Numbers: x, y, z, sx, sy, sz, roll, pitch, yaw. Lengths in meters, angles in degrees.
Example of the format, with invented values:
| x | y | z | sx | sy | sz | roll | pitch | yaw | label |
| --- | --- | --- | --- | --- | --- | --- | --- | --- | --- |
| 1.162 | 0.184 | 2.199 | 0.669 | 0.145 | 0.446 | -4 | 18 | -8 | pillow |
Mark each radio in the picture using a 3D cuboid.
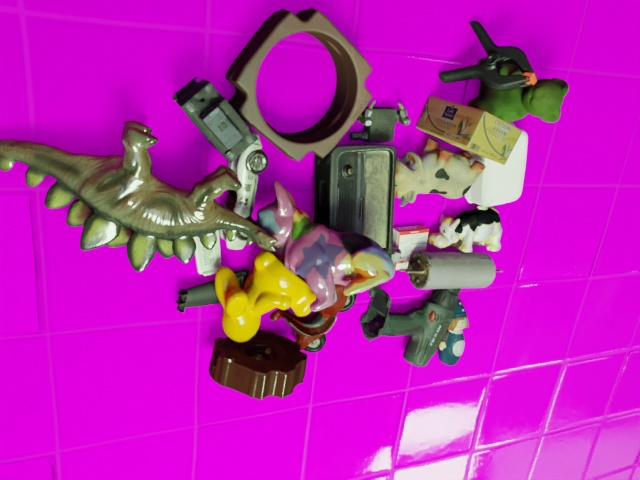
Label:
| x | y | z | sx | sy | sz | roll | pitch | yaw | label |
| --- | --- | --- | --- | --- | --- | --- | --- | --- | --- |
| 0.060 | -0.057 | 0.964 | 0.131 | 0.073 | 0.229 | -1 | 96 | -24 | radio |

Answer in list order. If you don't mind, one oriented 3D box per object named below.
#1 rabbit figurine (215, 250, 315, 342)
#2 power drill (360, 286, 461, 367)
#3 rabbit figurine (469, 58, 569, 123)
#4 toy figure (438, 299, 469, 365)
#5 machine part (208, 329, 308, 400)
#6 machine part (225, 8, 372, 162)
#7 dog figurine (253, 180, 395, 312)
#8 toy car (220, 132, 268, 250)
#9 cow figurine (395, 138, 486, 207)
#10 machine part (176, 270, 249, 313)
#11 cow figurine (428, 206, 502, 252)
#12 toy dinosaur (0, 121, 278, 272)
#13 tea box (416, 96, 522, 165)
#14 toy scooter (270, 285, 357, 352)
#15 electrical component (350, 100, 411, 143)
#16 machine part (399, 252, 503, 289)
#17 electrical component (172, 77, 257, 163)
| x | y | z | sx | sy | sz | roll | pitch | yaw | label |
| --- | --- | --- | --- | --- | --- | --- | --- | --- | --- |
| -0.110 | 0.108 | 0.943 | 0.173 | 0.122 | 0.162 | -47 | 140 | 8 | rabbit figurine |
| 0.197 | 0.151 | 1.146 | 0.207 | 0.086 | 0.232 | 12 | 99 | -35 | power drill |
| 0.383 | -0.258 | 0.994 | 0.159 | 0.170 | 0.121 | 4 | 110 | -25 | rabbit figurine |
| 0.308 | 0.209 | 1.229 | 0.064 | 0.058 | 0.154 | -25 | 126 | -57 | toy figure |
| -0.110 | 0.220 | 0.979 | 0.179 | 0.179 | 0.056 | 5 | 105 | -26 | machine part |
| -0.033 | -0.247 | 0.865 | 0.200 | 0.087 | 0.201 | 37 | 92 | -32 | machine part |
| -0.002 | -0.003 | 0.865 | 0.192 | 0.108 | 0.219 | -25 | 86 | 6 | dog figurine |
| -0.131 | -0.082 | 0.898 | 0.056 | 0.074 | 0.201 | 2 | 110 | -25 | toy car |
| 0.209 | -0.122 | 1.025 | 0.195 | 0.086 | 0.127 | 8 | 118 | -35 | cow figurine |
| -0.190 | 0.095 | 0.965 | 0.139 | 0.039 | 0.084 | -14 | 126 | -33 | machine part |
| 0.304 | -0.026 | 1.118 | 0.167 | 0.068 | 0.098 | -1 | 106 | -27 | cow figurine |
| -0.285 | -0.070 | 0.791 | 0.471 | 0.105 | 0.198 | 25 | 97 | -10 | toy dinosaur |
| 0.262 | -0.200 | 0.966 | 0.098 | 0.170 | 0.068 | 16 | 104 | -30 | tea box |
| -0.018 | 0.132 | 1.041 | 0.135 | 0.075 | 0.183 | 24 | 105 | -29 | toy scooter |
| 0.110 | -0.212 | 0.966 | 0.102 | 0.045 | 0.078 | 1 | 110 | -24 | electrical component |
| 0.270 | 0.062 | 1.101 | 0.243 | 0.079 | 0.079 | 0 | 111 | -26 | machine part |
| -0.158 | -0.181 | 0.809 | 0.058 | 0.134 | 0.114 | -44 | 119 | -2 | electrical component |
